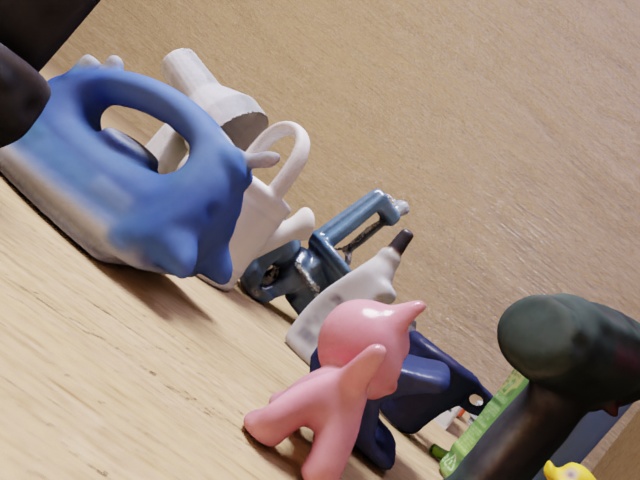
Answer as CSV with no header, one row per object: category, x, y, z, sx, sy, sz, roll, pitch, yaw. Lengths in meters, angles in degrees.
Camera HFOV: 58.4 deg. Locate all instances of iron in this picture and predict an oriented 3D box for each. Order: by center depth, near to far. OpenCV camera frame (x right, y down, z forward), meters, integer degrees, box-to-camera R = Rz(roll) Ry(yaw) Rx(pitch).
iron,-0.160,-0.077,0.465,0.258,0.141,0.119,38,0,12

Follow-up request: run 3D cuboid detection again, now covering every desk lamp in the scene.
desk lamp,-0.208,-0.160,0.830,0.203,0.213,0.118,38,0,14

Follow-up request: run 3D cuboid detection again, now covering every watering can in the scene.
watering can,-0.078,-0.046,0.641,0.100,0.194,0.173,38,0,29

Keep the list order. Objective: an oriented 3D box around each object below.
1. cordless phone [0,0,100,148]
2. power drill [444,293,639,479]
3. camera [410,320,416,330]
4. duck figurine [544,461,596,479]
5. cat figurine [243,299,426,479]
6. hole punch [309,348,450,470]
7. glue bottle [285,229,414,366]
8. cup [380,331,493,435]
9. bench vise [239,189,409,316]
cordless phone,-0.212,-0.144,0.333,0.093,0.185,0.148,38,0,36
power drill,0.169,0.136,0.424,0.231,0.208,0.075,38,0,-45
camera,0.110,0.157,1.037,0.142,0.101,0.137,38,0,28
duck figurine,0.298,0.312,0.685,0.104,0.086,0.078,38,0,10
cat figurine,0.021,0.079,0.360,0.067,0.117,0.128,38,0,6
hole punch,0.042,0.112,0.458,0.101,0.091,0.109,38,0,9
glue bottle,0.042,0.060,0.595,0.078,0.173,0.037,38,0,32
cup,0.120,0.169,0.620,0.117,0.095,0.092,38,0,9
bench vise,0.013,0.008,0.739,0.208,0.219,0.121,38,0,-45
